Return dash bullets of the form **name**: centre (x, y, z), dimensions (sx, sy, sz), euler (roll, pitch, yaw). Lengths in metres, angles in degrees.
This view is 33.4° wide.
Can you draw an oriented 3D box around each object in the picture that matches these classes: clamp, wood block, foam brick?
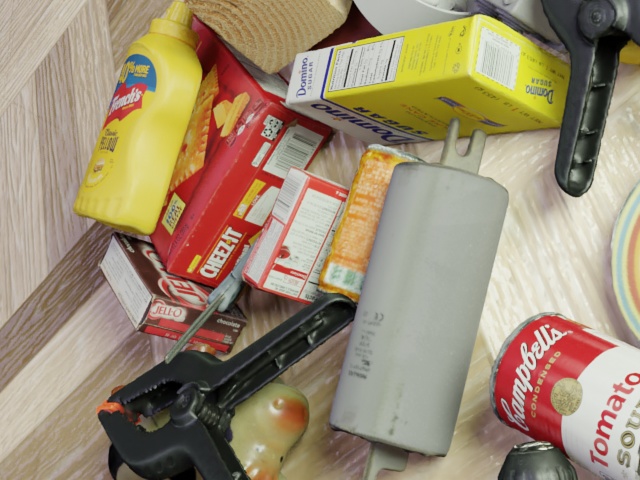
- **clamp**: centre (-0.076, 0.121, 0.692), dimensions (0.210, 0.036, 0.164), euler (-16, 44, 38)
- **wood block**: centre (-0.018, -0.241, 0.825), dimensions (0.091, 0.090, 0.206), euler (-29, 34, 41)
- **foam brick**: centre (0.036, -0.141, 0.791), dimensions (0.078, 0.052, 0.051), euler (-33, 50, 37)
- **clamp**: centre (0.156, -0.110, 0.584), dimensions (0.120, 0.039, 0.171), euler (-33, 64, 38)

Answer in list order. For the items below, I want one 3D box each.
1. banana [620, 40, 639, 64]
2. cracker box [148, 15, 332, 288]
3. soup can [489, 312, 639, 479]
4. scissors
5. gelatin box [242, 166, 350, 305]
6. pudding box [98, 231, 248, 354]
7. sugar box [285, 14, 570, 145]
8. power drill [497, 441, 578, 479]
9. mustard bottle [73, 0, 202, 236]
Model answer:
- **banana**: centre (0.222, -0.149, 0.576), dimensions (0.198, 0.037, 0.069), euler (-33, 50, 38)
- **cracker box**: centre (-0.098, -0.084, 0.916), dimensions (0.164, 0.072, 0.214), euler (-57, 38, 16)
- **soup can**: centre (0.145, 0.084, 0.540), dimensions (0.102, 0.068, 0.068), euler (26, 94, 52)
- **scissors**: centre (-0.075, 0.049, 0.784), dimensions (0.201, 0.016, 0.096), euler (-53, -3, -46)
- **gelatin box**: centre (-0.005, 0.001, 0.760), dimensions (0.030, 0.073, 0.089), euler (34, 102, 53)
- **pudding box**: centre (-0.122, 0.042, 0.872), dimensions (0.039, 0.089, 0.114), euler (-62, 37, 11)
- **sugar box**: centre (0.067, -0.099, 0.701), dimensions (0.177, 0.093, 0.048), euler (-4, 71, 51)
- **power drill**: centre (0.071, 0.203, 0.561), dimensions (0.188, 0.057, 0.184), euler (-18, 74, 49)
- **mustard bottle**: centre (-0.140, -0.102, 0.868), dimensions (0.096, 0.058, 0.191), euler (11, 81, 57)
